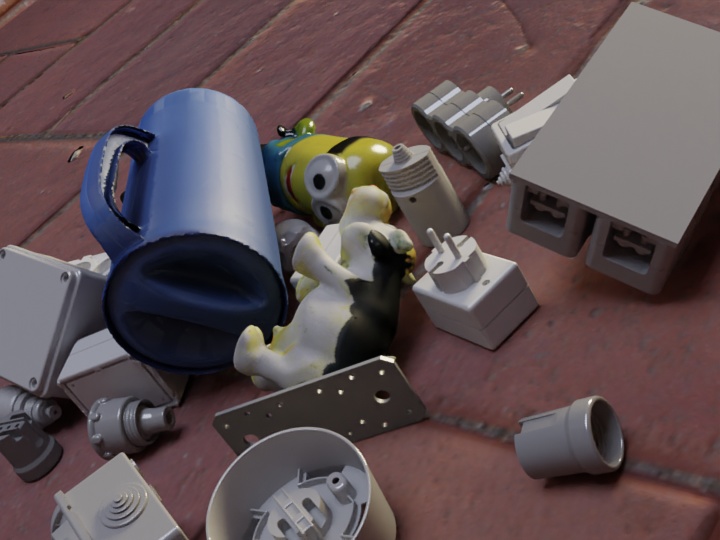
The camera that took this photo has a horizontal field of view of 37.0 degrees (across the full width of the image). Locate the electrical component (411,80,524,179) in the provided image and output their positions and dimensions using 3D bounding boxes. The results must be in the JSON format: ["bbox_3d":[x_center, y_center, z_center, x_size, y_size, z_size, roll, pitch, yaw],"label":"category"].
[{"bbox_3d":[0.104,-0.128,0.901,0.074,0.052,0.138,-36,29,-5],"label":"electrical component"}]

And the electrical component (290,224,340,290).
[{"bbox_3d":[0.000,0.000,0.812,0.077,0.047,0.065,-6,38,39],"label":"electrical component"}]

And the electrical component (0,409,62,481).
[{"bbox_3d":[-0.270,0.140,0.865,0.040,0.046,0.040,-24,30,15],"label":"electrical component"}]

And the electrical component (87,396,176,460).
[{"bbox_3d":[-0.169,0.116,0.808,0.062,0.048,0.048,-13,34,20],"label":"electrical component"}]

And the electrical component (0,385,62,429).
[{"bbox_3d":[-0.281,0.119,0.915,0.078,0.040,0.040,-3,41,42],"label":"electrical component"}]

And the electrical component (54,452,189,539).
[{"bbox_3d":[-0.124,0.165,0.628,0.048,0.099,0.100,-37,40,-16],"label":"electrical component"}]

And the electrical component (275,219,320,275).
[{"bbox_3d":[-0.057,-0.023,0.908,0.043,0.043,0.062,-36,28,-6],"label":"electrical component"}]

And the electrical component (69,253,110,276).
[{"bbox_3d":[-0.251,0.030,0.999,0.150,0.061,0.089,-12,35,33],"label":"electrical component"}]

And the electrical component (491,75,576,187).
[{"bbox_3d":[0.141,-0.095,0.803,0.096,0.061,0.061,-28,29,9],"label":"electrical component"}]

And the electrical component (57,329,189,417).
[{"bbox_3d":[-0.191,0.081,0.862,0.096,0.061,0.061,-21,31,20],"label":"electrical component"}]

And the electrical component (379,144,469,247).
[{"bbox_3d":[0.047,-0.062,0.826,0.043,0.081,0.043,-24,30,15],"label":"electrical component"}]

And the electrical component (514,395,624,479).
[{"bbox_3d":[0.111,0.091,0.573,0.046,0.040,0.040,-19,31,35],"label":"electrical component"}]

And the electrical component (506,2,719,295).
[{"bbox_3d":[0.182,-0.080,0.692,0.105,0.060,0.186,26,57,19],"label":"electrical component"}]

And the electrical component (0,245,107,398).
[{"bbox_3d":[-0.269,0.044,0.915,0.109,0.056,0.108,16,89,37],"label":"electrical component"}]

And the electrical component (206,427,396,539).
[{"bbox_3d":[-0.032,0.144,0.606,0.099,0.064,0.099,-24,30,15],"label":"electrical component"}]

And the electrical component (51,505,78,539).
[{"bbox_3d":[-0.168,0.174,0.703,0.078,0.058,0.057,-43,33,-18],"label":"electrical component"}]

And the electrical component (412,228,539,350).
[{"bbox_3d":[0.068,0.004,0.709,0.047,0.076,0.066,-43,30,-17],"label":"electrical component"}]
